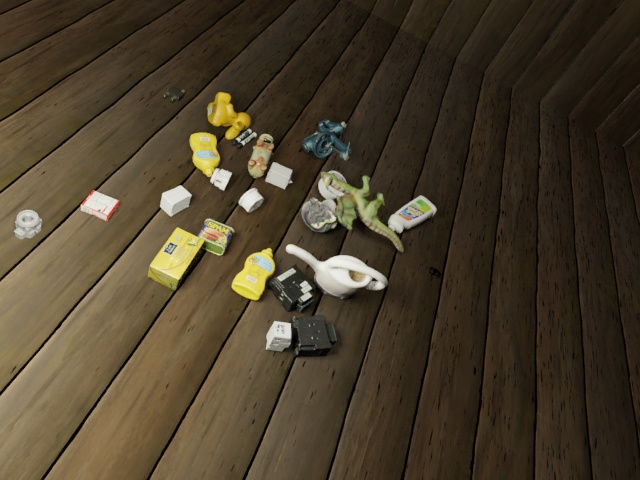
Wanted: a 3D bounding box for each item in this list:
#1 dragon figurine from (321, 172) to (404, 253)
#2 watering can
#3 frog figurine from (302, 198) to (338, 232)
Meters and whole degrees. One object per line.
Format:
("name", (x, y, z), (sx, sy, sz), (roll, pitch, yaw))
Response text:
("dragon figurine", (0.142, -0.096, 1.889), (0.245, 0.120, 0.413), (-24, 76, -45))
("watering can", (0.039, 0.099, 1.634), (0.347, 0.220, 0.106), (19, 65, -10))
("frog figurine", (0.006, -0.095, 1.884), (0.137, 0.122, 0.160), (23, 10, 6))
